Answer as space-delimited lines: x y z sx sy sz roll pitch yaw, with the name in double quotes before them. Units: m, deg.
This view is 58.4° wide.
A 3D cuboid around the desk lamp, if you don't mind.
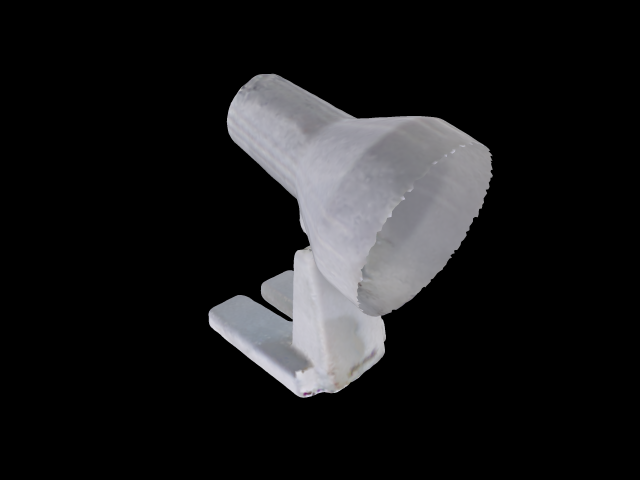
"desk lamp" 0.004 0.001 0.400 0.202 0.214 0.118 25 37 39
